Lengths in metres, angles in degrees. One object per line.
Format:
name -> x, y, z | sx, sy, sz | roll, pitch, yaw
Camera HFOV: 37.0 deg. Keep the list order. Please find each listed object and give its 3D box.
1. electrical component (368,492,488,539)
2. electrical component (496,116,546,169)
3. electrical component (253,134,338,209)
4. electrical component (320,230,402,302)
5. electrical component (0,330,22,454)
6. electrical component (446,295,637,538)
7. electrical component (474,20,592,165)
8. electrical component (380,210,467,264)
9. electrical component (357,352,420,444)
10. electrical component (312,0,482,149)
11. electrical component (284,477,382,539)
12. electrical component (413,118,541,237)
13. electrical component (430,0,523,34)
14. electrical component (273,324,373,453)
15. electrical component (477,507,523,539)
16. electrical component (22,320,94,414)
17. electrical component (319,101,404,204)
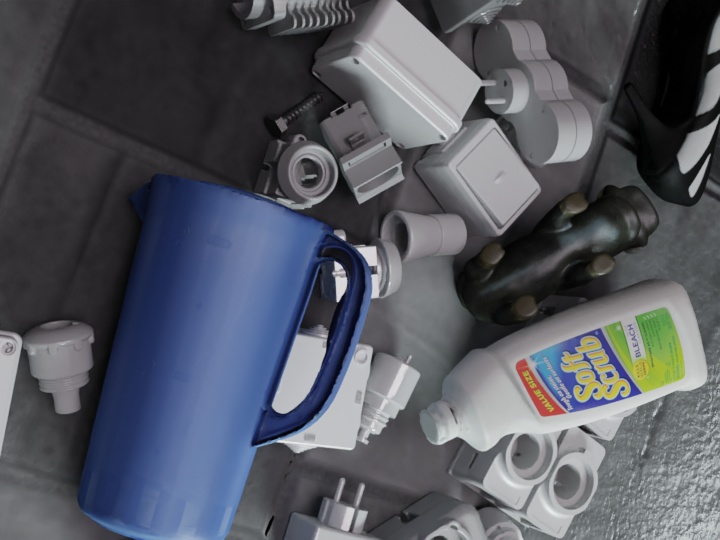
electrical component -> 0.055, 0.230, 0.886 | 0.095, 0.059, 0.053 | -27, 105, -26
electrical component -> 0.142, -0.113, 0.933 | 0.046, 0.040, 0.040 | 18, 83, -23
electrical component -> -0.048, -0.073, 0.818 | 0.048, 0.055, 0.066 | 21, 82, -28
electrical component -> 0.000, 0.000, 0.855 | 0.055, 0.048, 0.066 | -5, 94, -21
electrical component -> -0.286, 0.085, 0.692 | 0.109, 0.056, 0.108 | 12, 86, -29
electrical component -> 0.173, 0.127, 0.947 | 0.105, 0.060, 0.186 | 37, 75, -25
electrical component -> 0.128, -0.148, 0.887 | 0.074, 0.052, 0.138 | -8, 63, -31
electrical component -> 0.055, -0.028, 0.887 | 0.065, 0.044, 0.044 | -5, 94, -34
electrical component -> 0.018, 0.103, 0.871 | 0.040, 0.040, 0.078 | 33, 77, -26
electrical component -> 0.028, -0.152, 0.845 | 0.113, 0.078, 0.057 | 37, 71, -25
electrical component -> -0.017, 0.204, 0.852 | 0.066, 0.047, 0.076 | 21, 82, -28
electrical component -> 0.097, -0.081, 0.896 | 0.061, 0.061, 0.096 | -46, 112, -20
electrical component -> 0.092, -0.251, 0.864 | 0.048, 0.100, 0.099 | -23, 91, -31
electrical component -> -0.043, 0.091, 0.835 | 0.100, 0.048, 0.099 | 12, 88, -30
electrical component -> 0.120, 0.233, 0.916 | 0.040, 0.078, 0.040 | -5, 104, -19
electrical component -> -0.206, 0.068, 0.744 | 0.048, 0.048, 0.062 | -11, 105, -28
electrical component -> 0.000, -0.093, 0.835 | 0.042, 0.081, 0.063 | -30, 78, -2
